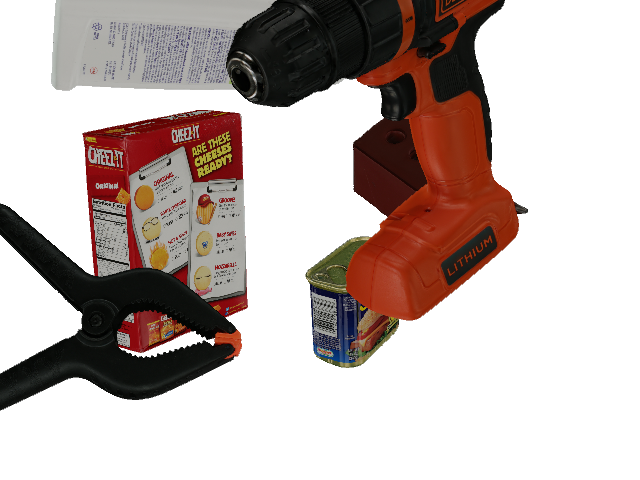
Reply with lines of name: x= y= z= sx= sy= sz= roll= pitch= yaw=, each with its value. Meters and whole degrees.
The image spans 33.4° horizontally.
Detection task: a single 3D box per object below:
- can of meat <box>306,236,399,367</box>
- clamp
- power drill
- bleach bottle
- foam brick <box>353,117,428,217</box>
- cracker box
can of meat: x=0.033 y=0.056 z=0.975 sx=0.058 sy=0.084 sz=0.101 roll=14 pitch=30 yaw=30
clamp: x=-0.161 y=0.052 z=0.756 sx=0.210 sy=0.164 sz=0.036 roll=0 pitch=-19 yaw=-3
power drill: x=0.039 y=-0.055 z=0.523 sx=0.184 sy=0.187 sz=0.057 roll=-35 pitch=43 yaw=-31
bleach bottle: x=-0.073 y=-0.152 z=0.810 sx=0.250 sy=0.068 sz=0.103 roll=4 pitch=-33 yaw=-14
foam brick: x=0.067 y=-0.044 z=0.741 sx=0.078 sy=0.051 sz=0.053 roll=37 pitch=62 yaw=26
cracker box: x=-0.152 y=-0.015 z=1.077 sx=0.072 sy=0.214 sz=0.163 roll=9 pitch=19 yaw=36
